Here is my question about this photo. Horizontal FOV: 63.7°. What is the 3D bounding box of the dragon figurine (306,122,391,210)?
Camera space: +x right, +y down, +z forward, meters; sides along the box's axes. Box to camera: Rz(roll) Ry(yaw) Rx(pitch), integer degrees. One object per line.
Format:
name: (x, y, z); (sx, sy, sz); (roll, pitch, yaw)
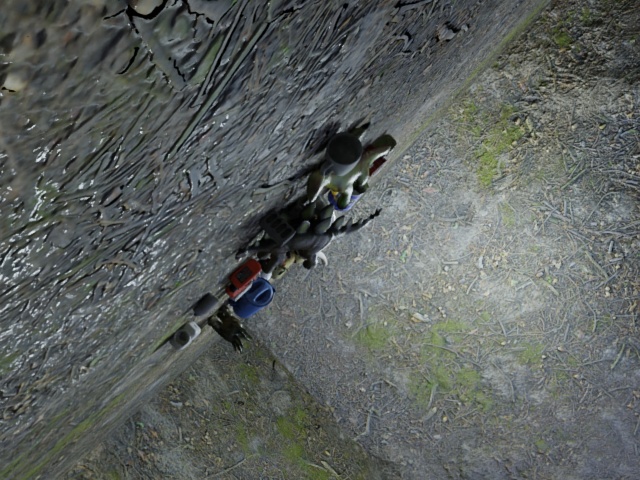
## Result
dragon figurine: (0.092, -0.217, 1.383); (0.417, 0.123, 0.238); (-44, -12, -29)

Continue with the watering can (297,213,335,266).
watering can: (-0.013, 0.015, 2.230); (0.105, 0.340, 0.227); (28, 40, 29)

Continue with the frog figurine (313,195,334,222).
frog figurine: (0.005, -0.083, 1.646); (0.122, 0.136, 0.162); (-16, 14, 39)
